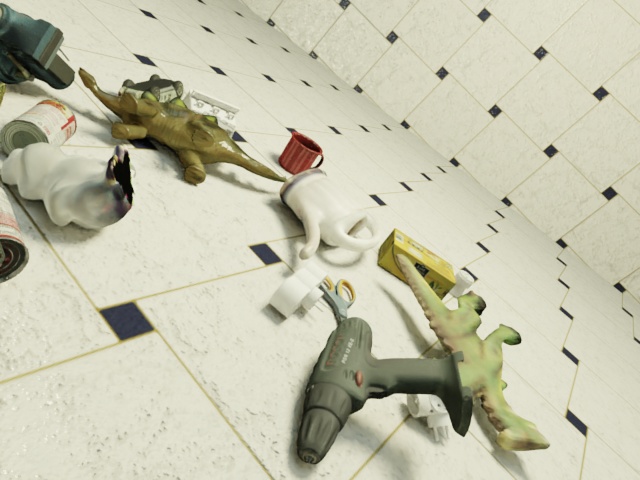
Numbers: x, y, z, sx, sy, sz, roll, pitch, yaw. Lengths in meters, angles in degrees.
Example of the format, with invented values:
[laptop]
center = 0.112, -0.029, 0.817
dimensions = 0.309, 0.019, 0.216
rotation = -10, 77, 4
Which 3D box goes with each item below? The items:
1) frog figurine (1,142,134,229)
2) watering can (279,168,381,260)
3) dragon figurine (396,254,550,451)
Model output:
[frog figurine]
center = -0.340, -0.072, 0.693
dimensions = 0.159, 0.119, 0.141
rotation = -8, 44, -6
[watering can]
center = 0.003, -0.053, 1.055
dimensions = 0.227, 0.102, 0.349
rotation = 43, 25, 20
[dragon figurine]
center = 0.230, 0.195, 0.910
dimensions = 0.415, 0.120, 0.245
rotation = 43, 33, 21
